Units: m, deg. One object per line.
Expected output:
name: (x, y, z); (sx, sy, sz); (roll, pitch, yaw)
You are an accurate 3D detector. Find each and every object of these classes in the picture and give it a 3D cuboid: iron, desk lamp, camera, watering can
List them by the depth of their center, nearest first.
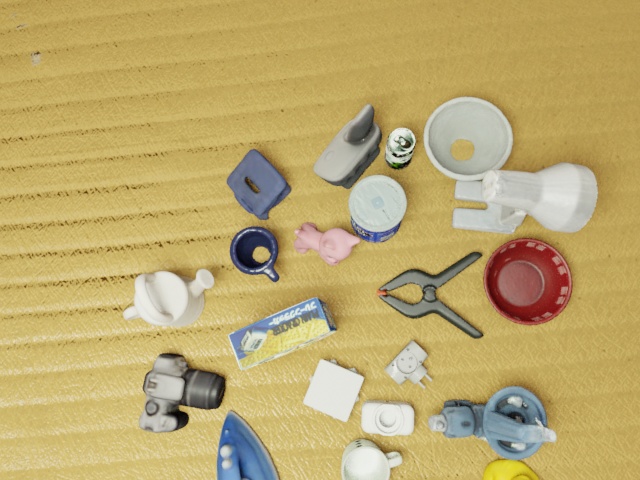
iron: (-0.141, 0.440, 1.015); (0.118, 0.141, 0.258); (-18, 80, 1)
desk lamp: (0.354, -0.071, 1.022); (0.203, 0.213, 0.118); (5, 82, 5)
watering can: (-0.280, 0.103, 1.049); (0.101, 0.194, 0.173); (44, 87, 9)
camera: (-0.254, 0.291, 1.066); (0.136, 0.101, 0.143); (9, 82, 5)

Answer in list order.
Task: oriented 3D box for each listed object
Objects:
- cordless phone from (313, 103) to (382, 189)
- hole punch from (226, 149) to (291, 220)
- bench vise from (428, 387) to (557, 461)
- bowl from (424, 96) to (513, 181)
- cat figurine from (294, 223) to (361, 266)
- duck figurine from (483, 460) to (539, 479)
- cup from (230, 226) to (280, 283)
cordless phone: (0.051, -0.181, 1.074); (0.094, 0.185, 0.148); (35, 85, 9)
hole punch: (-0.122, -0.107, 1.122); (0.101, 0.091, 0.108); (-43, 81, -3)
bench vise: (0.298, 0.323, 0.962); (0.207, 0.220, 0.121); (-20, 80, 1)
bowl: (0.282, -0.188, 1.115); (0.167, 0.075, 0.167); (-1, 81, 4)
cat figurine: (0.010, 0.004, 1.083); (0.127, 0.118, 0.067); (19, 83, 7)
duck figurine: (0.344, 0.434, 1.010); (0.104, 0.086, 0.077); (15, 83, 6)
cup: (-0.111, 0.035, 1.098); (0.092, 0.095, 0.117); (-39, 81, -2)
